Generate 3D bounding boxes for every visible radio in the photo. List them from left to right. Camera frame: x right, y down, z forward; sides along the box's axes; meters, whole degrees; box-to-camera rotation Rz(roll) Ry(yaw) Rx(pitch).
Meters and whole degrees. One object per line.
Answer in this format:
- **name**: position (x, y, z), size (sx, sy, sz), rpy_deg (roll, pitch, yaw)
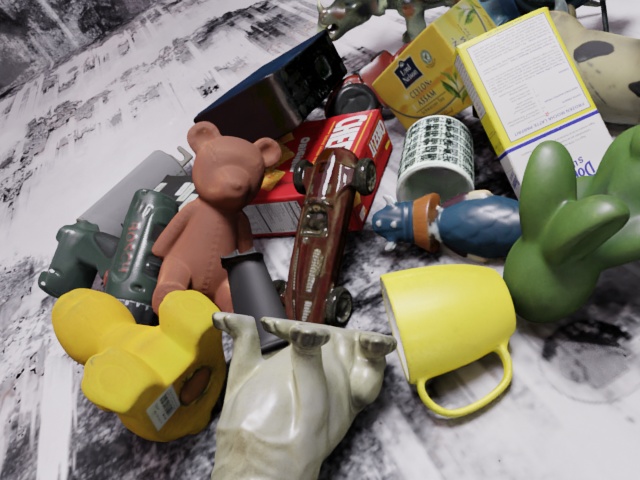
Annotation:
- **radio**: position (-0.055, -0.193, 0.707), size (0.131, 0.073, 0.230), rpy_deg (-19, 26, 30)

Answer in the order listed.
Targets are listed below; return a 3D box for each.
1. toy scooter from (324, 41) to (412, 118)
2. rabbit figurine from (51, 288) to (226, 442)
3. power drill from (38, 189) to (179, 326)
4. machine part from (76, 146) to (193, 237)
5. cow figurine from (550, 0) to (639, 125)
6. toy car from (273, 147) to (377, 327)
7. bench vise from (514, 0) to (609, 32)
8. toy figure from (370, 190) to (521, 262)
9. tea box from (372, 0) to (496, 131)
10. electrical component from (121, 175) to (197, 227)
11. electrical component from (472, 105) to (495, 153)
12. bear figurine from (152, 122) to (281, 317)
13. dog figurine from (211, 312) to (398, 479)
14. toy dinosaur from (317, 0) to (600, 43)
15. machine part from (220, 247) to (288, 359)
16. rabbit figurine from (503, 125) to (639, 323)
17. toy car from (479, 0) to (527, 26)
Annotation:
- **toy scooter**: position (0.078, -0.227, 0.791), size (0.184, 0.075, 0.135), rpy_deg (-39, 17, 4)
- **rabbit figurine**: position (-0.174, 0.103, 0.508), size (0.173, 0.162, 0.122), rpy_deg (23, 60, 22)
- **power drill**: position (-0.269, 0.048, 0.671), size (0.207, 0.086, 0.232), rpy_deg (0, 70, 44)
- **machine part**: position (-0.288, -0.060, 0.839), size (0.079, 0.079, 0.243), rpy_deg (14, 53, 43)
- **cow figurine**: position (0.287, -0.177, 0.554), size (0.085, 0.127, 0.195), rpy_deg (-40, 40, -19)
- **toy car**: position (-0.001, -0.002, 0.549), size (0.089, 0.053, 0.202), rpy_deg (7, 75, 28)
- **bench vise**: position (0.307, -0.314, 0.599), size (0.224, 0.128, 0.240), rpy_deg (7, 10, 42)
- **toy figure**: position (0.125, -0.014, 0.525), size (0.155, 0.057, 0.064), rpy_deg (5, 72, 32)
- **tea box**: position (0.142, -0.195, 0.636), size (0.068, 0.098, 0.169), rpy_deg (-41, 5, -16)
- **electrical component**: position (-0.203, -0.037, 0.771), size (0.134, 0.058, 0.115), rpy_deg (10, 55, 41)
- **electrical component**: position (0.218, -0.134, 0.590), size (0.045, 0.078, 0.102), rpy_deg (-33, 26, -20)
- **bear figurine**: position (-0.106, -0.020, 0.585), size (0.195, 0.120, 0.132), rpy_deg (-69, 25, 14)
- **dog figurine**: position (-0.016, 0.158, 0.410), size (0.121, 0.172, 0.190), rpy_deg (0, 80, 47)
- **toy dinosaur**: position (0.190, -0.390, 0.812), size (0.405, 0.192, 0.131), rpy_deg (-4, 46, 32)
- **machine part**: position (-0.056, 0.073, 0.512), size (0.084, 0.039, 0.139), rpy_deg (-25, 79, 13)
- **rabbit figurine**: position (0.212, -0.001, 0.401), size (0.170, 0.159, 0.121), rpy_deg (-40, 46, 11)
- **toy car**: position (0.237, -0.258, 0.716), size (0.103, 0.109, 0.162), rpy_deg (-34, 41, 37)
